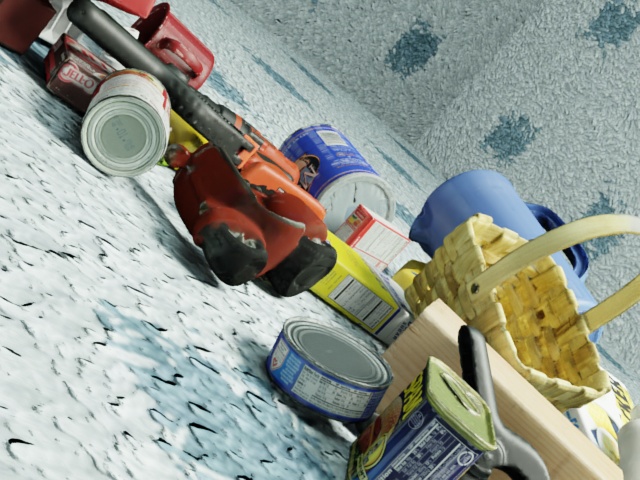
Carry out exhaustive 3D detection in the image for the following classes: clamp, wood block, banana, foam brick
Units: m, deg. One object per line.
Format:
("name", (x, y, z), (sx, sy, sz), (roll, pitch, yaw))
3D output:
("clamp", (-0.145, -0.147, 0.981), (0.210, 0.036, 0.165), (41, 3, -17))
("wood block", (0.135, 0.153, 0.858), (0.206, 0.091, 0.090), (44, 11, 8))
("banana", (-0.147, -0.115, 1.060), (0.069, 0.037, 0.198), (35, 12, -35))
("clamp", (0.119, 0.150, 0.785), (0.171, 0.120, 0.039), (46, -14, -1))
("foam brick", (-0.276, -0.208, 0.924), (0.051, 0.053, 0.078), (27, 19, -52))

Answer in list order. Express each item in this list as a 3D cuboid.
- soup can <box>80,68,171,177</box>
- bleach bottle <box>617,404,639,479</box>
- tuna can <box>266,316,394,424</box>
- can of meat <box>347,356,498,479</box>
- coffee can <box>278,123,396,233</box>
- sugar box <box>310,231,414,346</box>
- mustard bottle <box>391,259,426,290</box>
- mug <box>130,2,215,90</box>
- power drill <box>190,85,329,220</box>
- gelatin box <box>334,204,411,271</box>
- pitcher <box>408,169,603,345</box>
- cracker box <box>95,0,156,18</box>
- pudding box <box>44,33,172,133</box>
("soup can", (-0.156, -0.096, 0.866), (0.068, 0.068, 0.102), (39, 12, -18))
("bleach bottle", (0.278, 0.231, 0.885), (0.102, 0.068, 0.250), (41, 33, -21))
("tuna can", (0.006, 0.090, 0.743), (0.086, 0.034, 0.086), (25, 16, -8))
("can of meat", (0.065, 0.133, 0.699), (0.057, 0.084, 0.102), (42, 11, -2))
("coffee can", (0.015, -0.063, 1.259), (0.102, 0.103, 0.140), (34, 13, -35))
("sugar box", (0.022, 0.035, 1.049), (0.176, 0.048, 0.093), (34, 14, -30))
("mustard bottle", (0.119, 0.073, 1.209), (0.096, 0.058, 0.191), (48, 11, 3))
("mug", (-0.165, -0.201, 1.177), (0.081, 0.093, 0.117), (42, -16, -30))
("power drill", (-0.077, -0.081, 1.125), (0.184, 0.057, 0.188), (35, 13, -30))
("gelatin box", (0.049, 0.007, 1.182), (0.030, 0.073, 0.089), (49, 13, 35))
("pitcher", (0.223, 0.035, 1.207), (0.144, 0.149, 0.243), (39, 14, -41))
("cracker box", (-0.238, -0.270, 0.939), (0.164, 0.072, 0.214), (27, 3, -31))
("pudding box", (-0.192, -0.131, 0.956), (0.113, 0.039, 0.090), (37, 11, -27))
